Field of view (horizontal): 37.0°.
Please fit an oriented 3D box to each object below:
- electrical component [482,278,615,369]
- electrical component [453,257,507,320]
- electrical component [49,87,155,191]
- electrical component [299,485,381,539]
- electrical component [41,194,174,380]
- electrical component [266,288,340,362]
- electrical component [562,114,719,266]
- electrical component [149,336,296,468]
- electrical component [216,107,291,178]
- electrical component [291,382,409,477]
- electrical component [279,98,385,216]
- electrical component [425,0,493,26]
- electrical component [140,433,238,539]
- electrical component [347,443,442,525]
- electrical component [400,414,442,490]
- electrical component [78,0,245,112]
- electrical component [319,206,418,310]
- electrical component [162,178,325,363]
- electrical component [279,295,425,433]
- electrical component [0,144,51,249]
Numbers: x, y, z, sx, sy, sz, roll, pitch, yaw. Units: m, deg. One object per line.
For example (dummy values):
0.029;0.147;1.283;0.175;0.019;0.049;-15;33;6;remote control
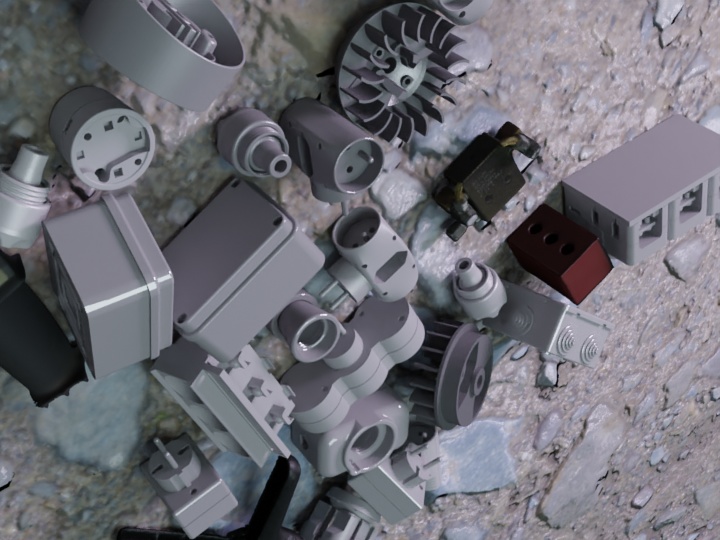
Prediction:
0.176;0.051;1.012;0.100;0.100;0.048;20;92;-44;electrical component
0.104;0.013;0.968;0.043;0.043;0.062;-42;135;-7;electrical component
-0.166;-0.085;0.683;0.055;0.047;0.055;-20;129;-27;electrical component
-0.015;0.240;1.010;0.058;0.078;0.057;39;73;-41;electrical component
-0.163;0.012;0.705;0.057;0.078;0.113;-23;158;-21;electrical component
-0.049;0.041;0.857;0.045;0.055;0.045;-20;129;-27;electrical component
0.277;-0.074;1.012;0.150;0.089;0.061;-30;133;-19;electrical component
-0.102;0.093;0.842;0.063;0.079;0.121;-57;141;-25;electrical component
-0.071;-0.084;0.748;0.043;0.062;0.043;-20;129;-27;electrical component
-0.006;0.140;0.956;0.095;0.059;0.053;-19;129;-28;electrical component
-0.020;-0.076;0.784;0.043;0.077;0.079;-26;132;-23;electrical component
0.069;-0.228;0.774;0.077;0.044;0.079;26;100;-45;electrical component
-0.144;0.161;0.856;0.047;0.066;0.076;-36;134;-14;electrical component
0.040;0.184;0.991;0.077;0.047;0.065;-35;110;24;electrical component
0.057;0.183;1.046;0.043;0.043;0.081;-27;132;-22;electrical component
-0.118;-0.143;0.649;0.099;0.099;0.064;21;110;-45;electrical component
0.000;0.000;0.876;0.079;0.043;0.077;-43;136;-6;electrical component
-0.093;-0.001;0.776;0.113;0.078;0.057;-46;139;-3;electrical component
-0.013;0.069;0.906;0.138;0.052;0.073;-42;136;-7;electrical component
-0.214;-0.048;0.673;0.043;0.043;0.062;14;109;-43;electrical component
